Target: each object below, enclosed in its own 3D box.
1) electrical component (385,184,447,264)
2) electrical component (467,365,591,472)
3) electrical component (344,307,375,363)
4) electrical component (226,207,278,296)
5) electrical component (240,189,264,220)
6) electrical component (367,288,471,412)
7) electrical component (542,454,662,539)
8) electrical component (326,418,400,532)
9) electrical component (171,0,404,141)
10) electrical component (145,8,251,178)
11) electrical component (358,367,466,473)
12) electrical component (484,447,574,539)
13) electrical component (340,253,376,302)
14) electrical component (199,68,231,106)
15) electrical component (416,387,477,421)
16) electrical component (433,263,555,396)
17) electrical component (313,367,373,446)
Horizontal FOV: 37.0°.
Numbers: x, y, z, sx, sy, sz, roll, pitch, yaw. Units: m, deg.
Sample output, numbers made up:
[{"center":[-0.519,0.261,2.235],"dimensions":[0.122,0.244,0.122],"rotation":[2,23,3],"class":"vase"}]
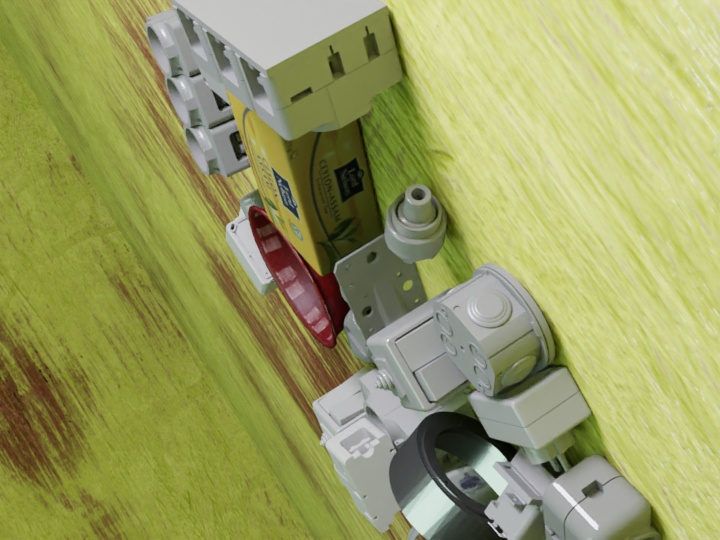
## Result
[{"center":[0.039,-0.035,0.748],"dimensions":[0.043,0.043,0.062],"rotation":[52,162,24],"class":"electrical component"},{"center":[0.125,0.109,0.746],"dimensions":[0.075,0.047,0.083],"rotation":[60,165,-6],"class":"electrical component"},{"center":[0.023,0.069,1.004],"dimensions":[0.079,0.043,0.077],"rotation":[53,164,17],"class":"electrical component"},{"center":[-0.107,-0.028,1.199],"dimensions":[0.096,0.062,0.061],"rotation":[56,165,9],"class":"electrical component"},{"center":[-0.098,-0.058,1.143],"dimensions":[0.055,0.045,0.045],"rotation":[63,165,-14],"class":"electrical component"},{"center":[0.053,0.060,0.785],"dimensions":[0.061,0.096,0.061],"rotation":[60,165,-4],"class":"electrical component"},{"center":[0.166,0.180,0.739],"dimensions":[0.059,0.054,0.095],"rotation":[46,161,40],"class":"electrical component"},{"center":[0.011,0.193,1.024],"dimensions":[0.056,0.050,0.089],"rotation":[29,147,62],"class":"electrical component"},{"center":[-0.050,-0.152,0.715],"dimensions":[0.150,0.089,0.061],"rotation":[43,158,46],"class":"electrical component"},{"center":[-0.144,-0.170,1.011],"dimensions":[0.089,0.062,0.150],"rotation":[32,145,60],"class":"electrical component"},{"center":[0.052,0.165,1.064],"dimensions":[0.089,0.062,0.150],"rotation":[47,161,39],"class":"electrical component"},{"center":[0.129,0.168,0.790],"dimensions":[0.081,0.063,0.042],"rotation":[15,-159,-43],"class":"electrical component"},{"center":[0.000,0.000,0.949],"dimensions":[0.040,0.040,0.078],"rotation":[50,163,30],"class":"electrical component"},{"center":[-0.105,-0.195,0.872],"dimensions":[0.078,0.057,0.113],"rotation":[42,158,47],"class":"electrical component"},{"center":[0.070,0.117,0.948],"dimensions":[0.081,0.042,0.063],"rotation":[35,154,57],"class":"electrical component"},{"center":[0.089,0.040,0.720],"dimensions":[0.080,0.051,0.080],"rotation":[52,164,22],"class":"electrical component"},{"center":[-0.006,0.157,1.168],"dimensions":[0.062,0.096,0.061],"rotation":[41,157,49],"class":"electrical component"}]
